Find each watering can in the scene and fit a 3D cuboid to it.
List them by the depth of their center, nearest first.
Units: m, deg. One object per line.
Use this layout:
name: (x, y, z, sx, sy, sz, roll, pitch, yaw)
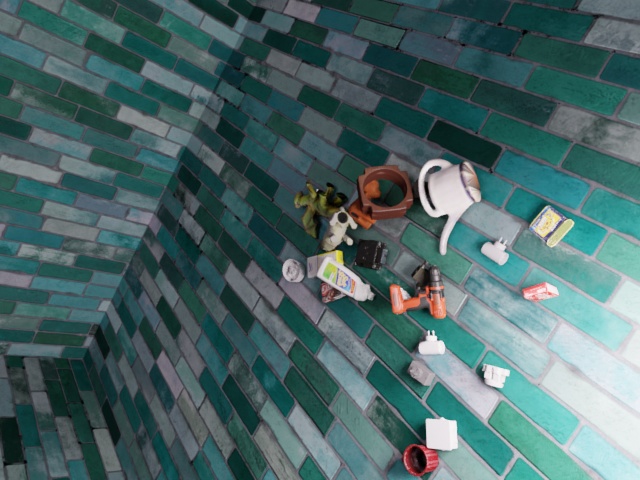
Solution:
watering can: (0.470, -0.137, 1.836, 0.222, 0.104, 0.351, -22, 74, 37)

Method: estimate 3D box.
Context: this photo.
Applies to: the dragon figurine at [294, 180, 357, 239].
dragon figurine: (0.007, -0.116, 2.296, 0.417, 0.122, 0.238, 48, 128, 36)
